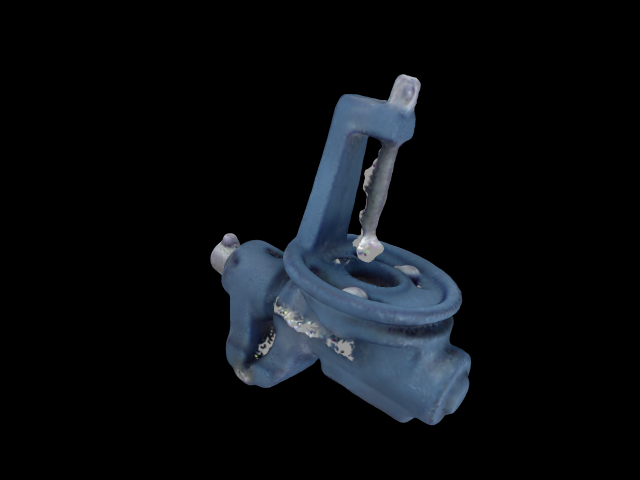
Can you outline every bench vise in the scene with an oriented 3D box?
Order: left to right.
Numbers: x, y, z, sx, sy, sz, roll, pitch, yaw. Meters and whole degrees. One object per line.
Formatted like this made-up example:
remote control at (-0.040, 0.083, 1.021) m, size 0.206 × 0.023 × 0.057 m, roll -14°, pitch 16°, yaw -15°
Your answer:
bench vise at (0.000, 0.004, 0.389) m, size 0.207 × 0.220 × 0.122 m, roll 3°, pitch 12°, yaw 17°
